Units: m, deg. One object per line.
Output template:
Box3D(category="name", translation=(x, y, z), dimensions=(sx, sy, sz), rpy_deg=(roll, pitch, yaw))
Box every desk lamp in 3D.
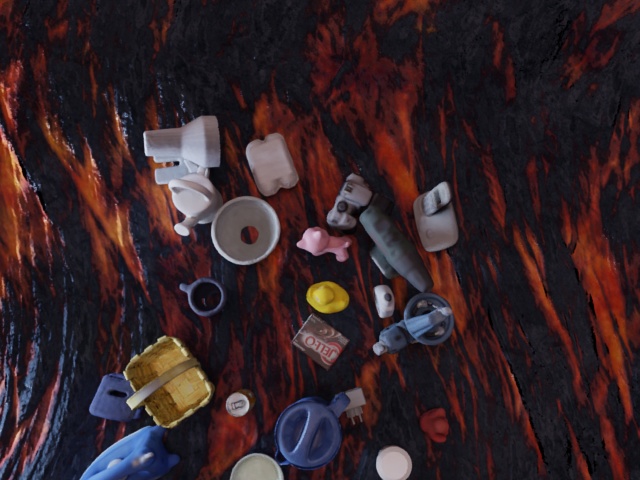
Box3D(category="desk lamp", translation=(-0.321, -0.212, 1.364), dimensions=(0.203, 0.213, 0.118), rpy_deg=(-8, 80, 0))

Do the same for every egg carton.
Box3D(category="egg carton", translation=(-0.121, -0.188, 1.430), dimensions=(0.107, 0.069, 0.150), rpy_deg=(-21, 81, -2))

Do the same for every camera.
Box3D(category="camera", translation=(0.103, -0.077, 1.392), dimensions=(0.136, 0.101, 0.143), rpy_deg=(25, 82, 5))

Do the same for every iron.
Box3D(category="iron", translation=(-0.456, 0.520, 1.281), dimensions=(0.258, 0.141, 0.118), rpy_deg=(-28, 81, -4))

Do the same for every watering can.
Box3D(category="watering can", translation=(-0.296, -0.098, 1.354), dimensions=(0.101, 0.194, 0.173), rpy_deg=(-8, 80, 0))

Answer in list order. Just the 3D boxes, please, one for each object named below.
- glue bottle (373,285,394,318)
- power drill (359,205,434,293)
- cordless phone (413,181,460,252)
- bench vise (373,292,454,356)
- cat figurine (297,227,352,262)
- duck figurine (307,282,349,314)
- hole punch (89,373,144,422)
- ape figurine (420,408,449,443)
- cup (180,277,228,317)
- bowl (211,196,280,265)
Box3D(category="glue bottle", translation=(0.151, 0.138, 1.319), dimensions=(0.037, 0.173, 0.078), rpy_deg=(-13, 80, -1))
Box3D(category="power drill", translation=(0.173, 0.031, 1.319), dimensions=(0.075, 0.208, 0.229), rpy_deg=(-36, 82, -5))
Box3D(category="cordless phone", translation=(0.283, -0.056, 1.343), dimensions=(0.094, 0.185, 0.147), rpy_deg=(-14, 80, -1))
Box3D(category="bench vise", translation=(0.224, 0.203, 1.283), dimensions=(0.121, 0.220, 0.207), rpy_deg=(41, 84, 7))
Box3D(category="cat figurine", translation=(0.013, 0.005, 1.371), dimensions=(0.127, 0.118, 0.067), rpy_deg=(9, 81, 3))
Box3D(category="duck figurine", translation=(0.018, 0.135, 1.366), dimensions=(0.104, 0.086, 0.077), rpy_deg=(13, 81, 3))
Box3D(category="hole punch", translation=(-0.467, 0.365, 1.333), dimensions=(0.108, 0.091, 0.101), rpy_deg=(11, 81, 3))
Box3D(category="ape figurine", translation=(0.270, 0.424, 1.311), dimensions=(0.076, 0.092, 0.078), rpy_deg=(21, 82, 5))
Box3D(category="cup", translation=(-0.271, 0.133, 1.366), dimensions=(0.117, 0.095, 0.092), rpy_deg=(20, 81, 4))
Box3D(category="bowl", translation=(-0.176, -0.019, 1.400), dimensions=(0.167, 0.075, 0.167), rpy_deg=(0, 81, 1))
